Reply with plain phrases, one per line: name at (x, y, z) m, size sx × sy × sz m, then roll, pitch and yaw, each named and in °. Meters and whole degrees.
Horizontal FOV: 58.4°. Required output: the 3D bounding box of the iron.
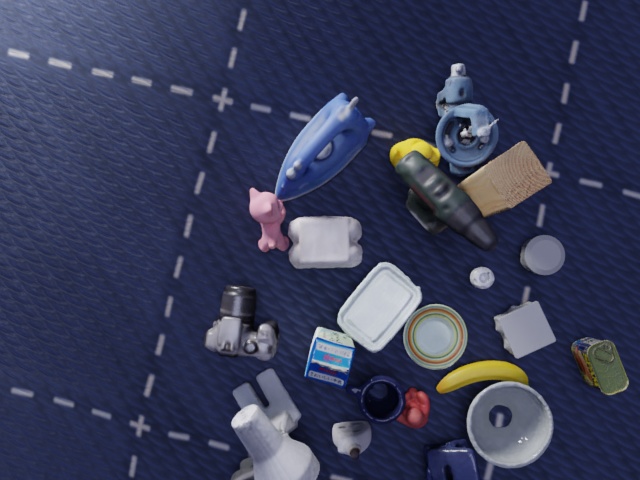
iron at (-0.005, -0.178, 1.132) m, size 0.118 × 0.141 × 0.258 m, roll 42°, pitch 89°, yaw 3°

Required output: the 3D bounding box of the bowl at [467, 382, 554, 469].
bowl at (0.367, 0.359, 1.136) m, size 0.167 × 0.074 × 0.167 m, roll 0°, pitch 87°, yaw 1°

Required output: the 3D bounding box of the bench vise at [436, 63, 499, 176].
bench vise at (0.269, -0.236, 1.092) m, size 0.121 × 0.219 × 0.207 m, roll -24°, pitch 87°, yaw 0°

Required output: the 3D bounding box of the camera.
camera at (-0.152, 0.163, 1.139) m, size 0.143 × 0.101 × 0.137 m, roll 8°, pitch 87°, yaw 1°

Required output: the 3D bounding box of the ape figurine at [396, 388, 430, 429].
ape figurine at (0.185, 0.341, 1.131) m, size 0.078 × 0.092 × 0.076 m, roll -17°, pitch 87°, yaw 0°

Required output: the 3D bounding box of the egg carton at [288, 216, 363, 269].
egg carton at (0.011, 0.004, 1.160) m, size 0.150 × 0.069 × 0.107 m, roll -2°, pitch 87°, yaw 1°

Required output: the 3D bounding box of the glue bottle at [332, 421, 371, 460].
glue bottle at (0.062, 0.386, 1.090) m, size 0.078 × 0.173 × 0.037 m, roll -4°, pitch 87°, yaw 1°

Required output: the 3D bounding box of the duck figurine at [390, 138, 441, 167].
duck figurine at (0.195, -0.173, 1.157) m, size 0.104 × 0.086 × 0.077 m, roll 6°, pitch 87°, yaw 1°

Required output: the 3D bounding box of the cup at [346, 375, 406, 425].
cup at (0.106, 0.304, 1.132) m, size 0.117 × 0.095 × 0.092 m, roll 17°, pitch 88°, yaw 2°

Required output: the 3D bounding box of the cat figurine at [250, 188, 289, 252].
cat figurine at (-0.102, -0.040, 1.139) m, size 0.067 × 0.117 × 0.128 m, roll -9°, pitch 87°, yaw 1°

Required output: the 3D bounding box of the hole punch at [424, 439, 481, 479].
hole punch at (0.259, 0.459, 1.125) m, size 0.101 × 0.091 × 0.109 m, roll -11°, pitch 87°, yaw 0°

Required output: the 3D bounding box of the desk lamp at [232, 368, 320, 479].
desk lamp at (-0.094, 0.368, 1.073) m, size 0.118 × 0.213 × 0.203 m, roll -32°, pitch 87°, yaw -1°

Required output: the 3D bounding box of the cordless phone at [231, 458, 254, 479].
cordless phone at (-0.102, 0.470, 1.082) m, size 0.147 × 0.185 × 0.094 m, roll -26°, pitch 87°, yaw 0°

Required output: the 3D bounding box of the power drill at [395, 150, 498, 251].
power drill at (0.232, -0.066, 1.091) m, size 0.075 × 0.208 × 0.229 m, roll -43°, pitch 87°, yaw -1°
